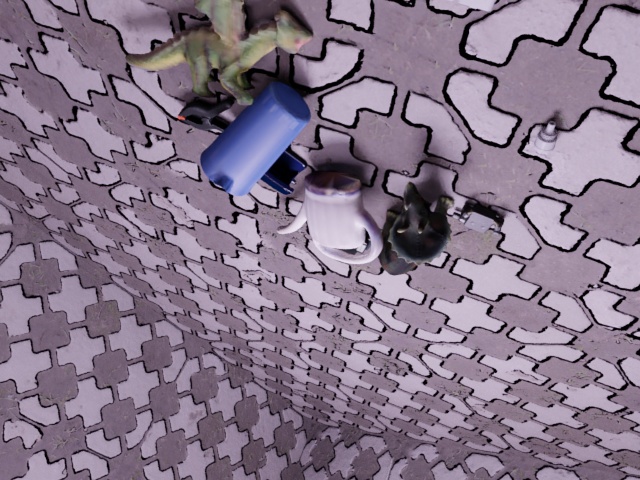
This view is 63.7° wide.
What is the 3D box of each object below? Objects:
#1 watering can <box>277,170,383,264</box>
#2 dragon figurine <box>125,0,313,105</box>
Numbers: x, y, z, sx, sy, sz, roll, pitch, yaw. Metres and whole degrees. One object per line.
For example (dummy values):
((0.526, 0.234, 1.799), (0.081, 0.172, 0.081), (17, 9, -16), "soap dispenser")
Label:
((0.004, -0.062, 1.231), (0.349, 0.105, 0.220), (17, 123, 40), "watering can")
((-0.213, -0.398, 0.979), (0.411, 0.125, 0.237), (16, 130, 11), "dragon figurine")
